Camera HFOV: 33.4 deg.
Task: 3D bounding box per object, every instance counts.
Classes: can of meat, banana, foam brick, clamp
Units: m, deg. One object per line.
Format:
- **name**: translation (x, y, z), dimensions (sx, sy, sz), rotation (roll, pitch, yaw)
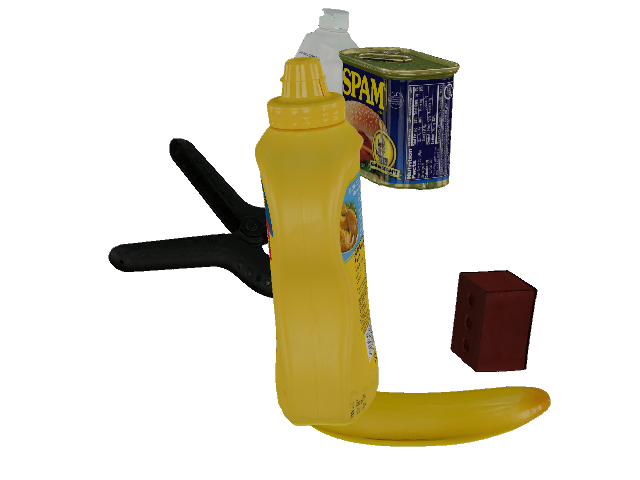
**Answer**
- **can of meat**: translation (0.052, -0.087, 0.753), dimensions (0.057, 0.084, 0.102), rotation (-8, 20, -22)
- **banana**: translation (0.063, 0.120, 0.765), dimensions (0.198, 0.037, 0.069), rotation (2, 28, 15)
- **foam brick**: translation (0.152, 0.071, 0.942), dimensions (0.051, 0.078, 0.053), rotation (-3, 19, -21)
- **clamp**: translation (-0.073, 0.004, 0.943), dimensions (0.210, 0.164, 0.036), rotation (27, -43, 2)

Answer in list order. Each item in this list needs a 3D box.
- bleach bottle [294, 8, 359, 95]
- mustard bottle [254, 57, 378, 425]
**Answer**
- **bleach bottle**: translation (0.006, -0.116, 1.131), dimensions (0.067, 0.251, 0.103), rotation (-11, 26, -43)
- **mustard bottle**: translation (-0.002, -0.003, 0.580), dimensions (0.058, 0.192, 0.096), rotation (-1, 19, 9)
